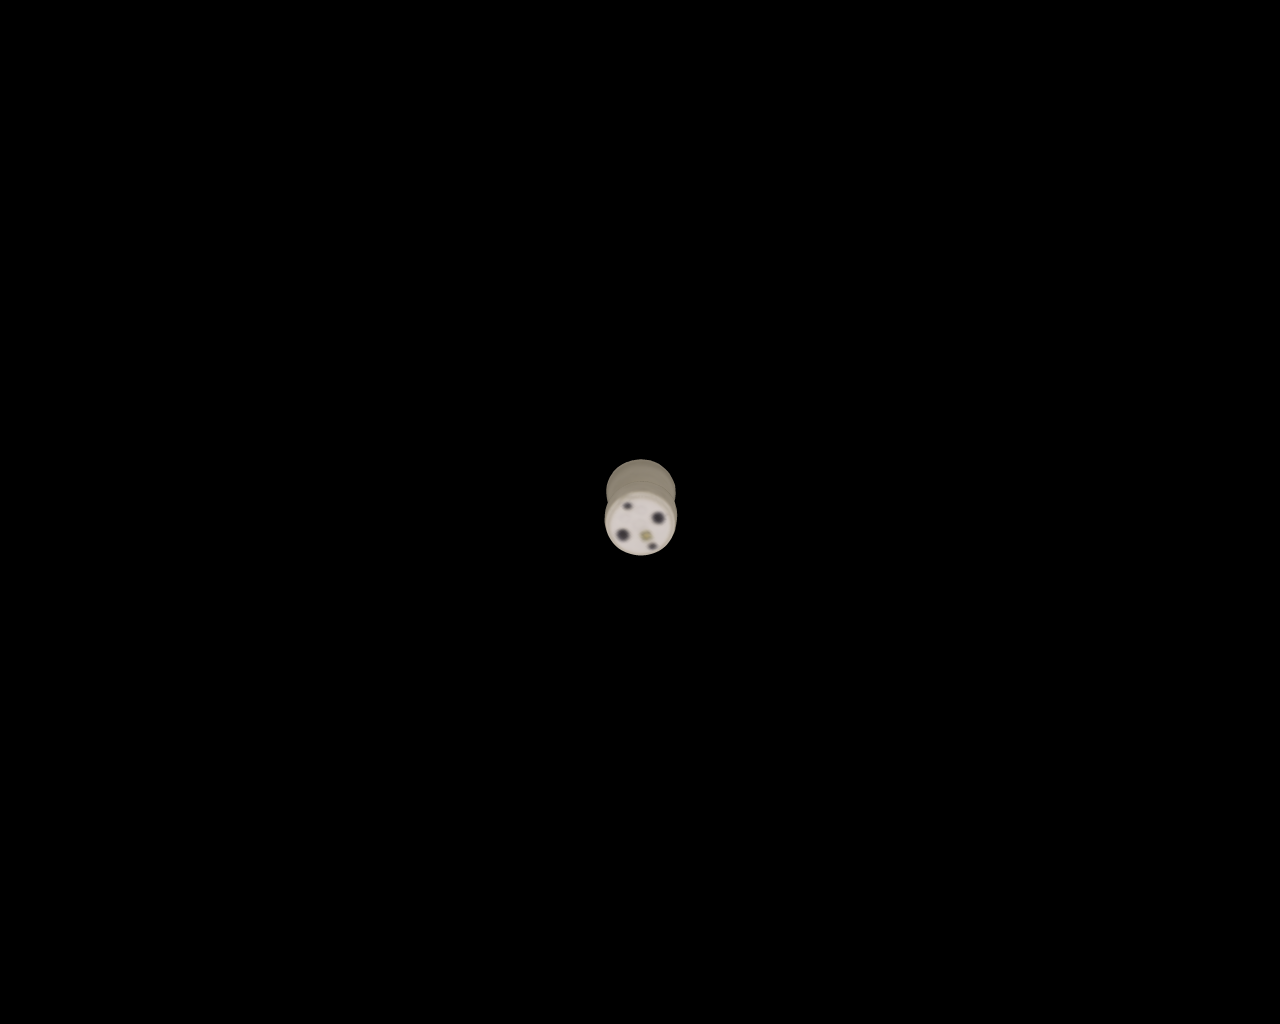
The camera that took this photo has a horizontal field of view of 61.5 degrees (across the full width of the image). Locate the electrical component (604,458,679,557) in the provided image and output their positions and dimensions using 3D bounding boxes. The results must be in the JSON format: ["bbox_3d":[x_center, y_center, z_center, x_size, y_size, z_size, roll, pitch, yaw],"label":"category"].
[{"bbox_3d":[0.001,-0.003,0.650,0.045,0.044,0.055,0,23,0],"label":"electrical component"}]
